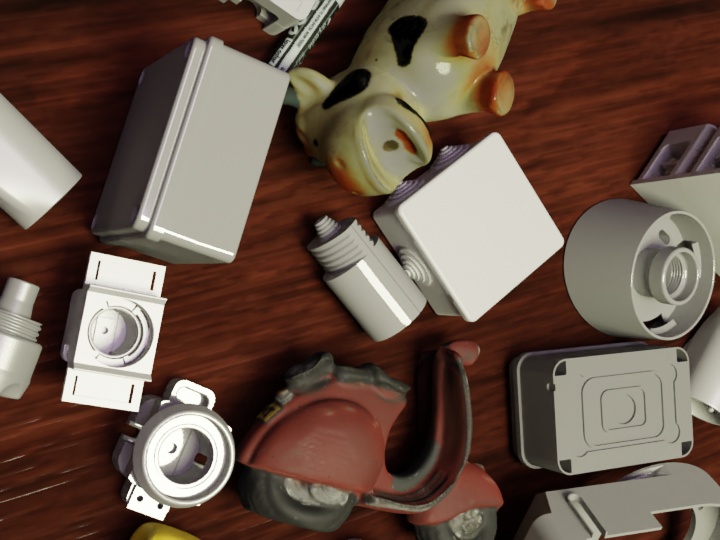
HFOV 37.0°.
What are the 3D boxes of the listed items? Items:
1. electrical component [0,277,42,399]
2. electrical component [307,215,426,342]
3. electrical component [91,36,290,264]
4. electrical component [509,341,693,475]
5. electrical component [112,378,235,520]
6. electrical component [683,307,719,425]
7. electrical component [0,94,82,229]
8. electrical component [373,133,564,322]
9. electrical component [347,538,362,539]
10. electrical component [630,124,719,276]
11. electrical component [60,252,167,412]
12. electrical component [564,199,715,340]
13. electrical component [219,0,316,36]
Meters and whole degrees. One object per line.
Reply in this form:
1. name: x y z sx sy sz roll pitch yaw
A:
1. electrical component: -0.192 0.035 0.580 0.043 0.043 0.062 22 79 -22
2. electrical component: 0.000 0.000 0.665 0.043 0.043 0.081 -44 106 -18
3. electrical component: -0.095 -0.061 0.589 0.056 0.109 0.108 20 81 -25
4. electrical component: 0.162 0.091 0.728 0.113 0.057 0.078 -3 91 -24
5. electrical component: -0.104 0.103 0.610 0.058 0.057 0.078 27 79 -21
6. electrical component: 0.277 0.079 0.787 0.079 0.044 0.077 37 75 -19
7. electrical component: -0.205 -0.051 0.575 0.077 0.044 0.079 47 72 -16
8. electrical component: 0.068 -0.027 0.693 0.100 0.048 0.099 -39 104 -20
9. electrical component: 0.004 0.187 0.663 0.040 0.046 0.040 0 89 -24
10. electrical component: 0.300 -0.027 0.765 0.186 0.105 0.060 41 74 -18
11. electrical component: -0.138 0.034 0.592 0.042 0.064 0.081 13 84 -25
12. electrical component: 0.200 0.001 0.756 0.099 0.064 0.099 -5 99 -35
13. electrical component: -0.041 -0.194 0.643 0.050 0.056 0.089 31 78 -21
